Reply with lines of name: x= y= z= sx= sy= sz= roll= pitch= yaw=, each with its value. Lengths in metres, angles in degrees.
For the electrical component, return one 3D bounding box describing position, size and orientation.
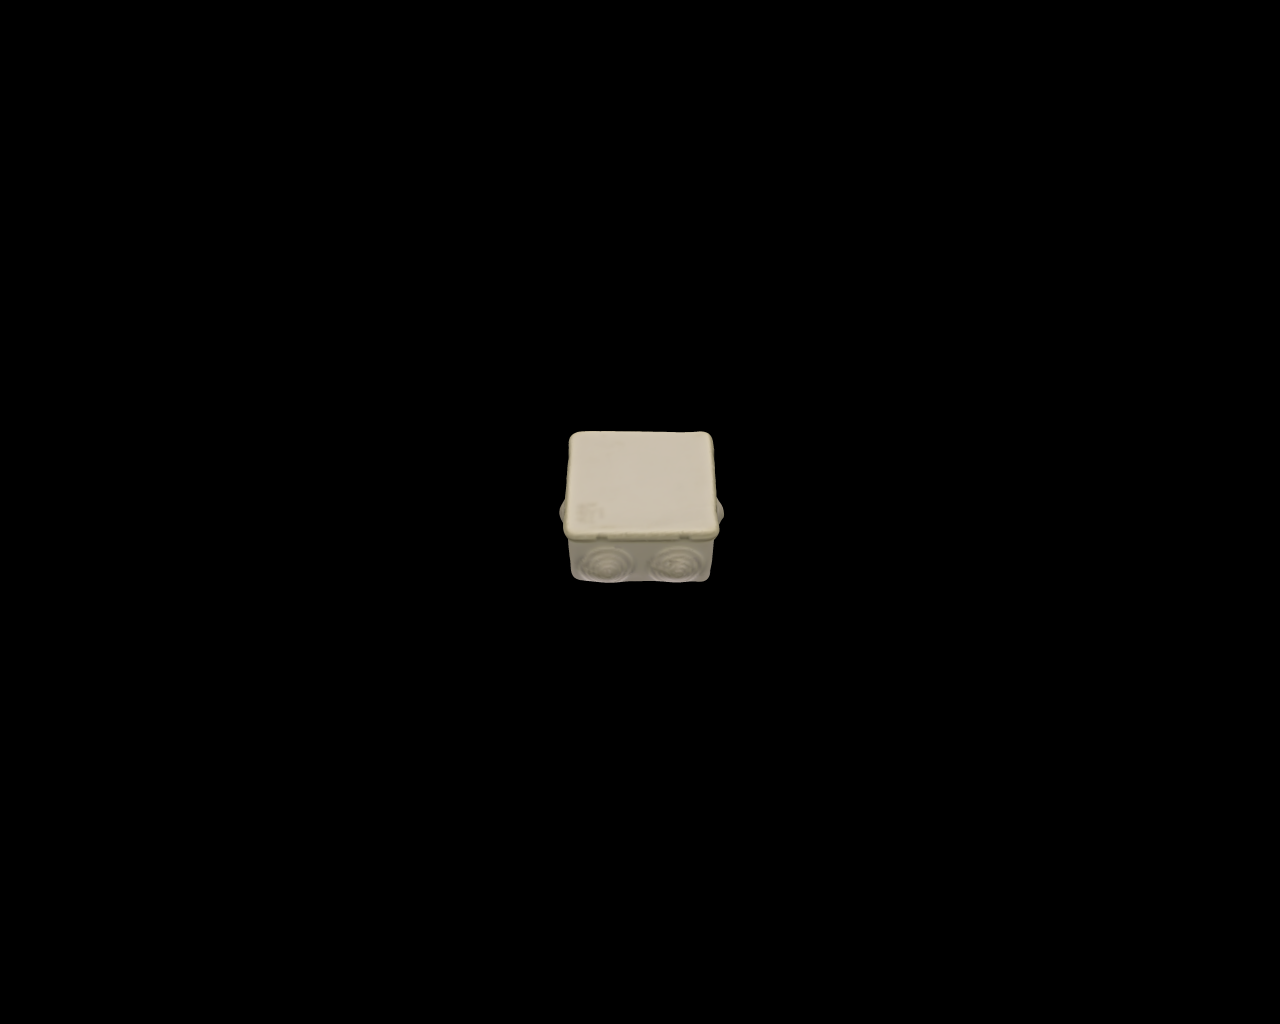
electrical component: x=0.001 y=-0.003 z=0.650 sx=0.100 sy=0.100 sz=0.048 roll=0 pitch=-43 yaw=0
